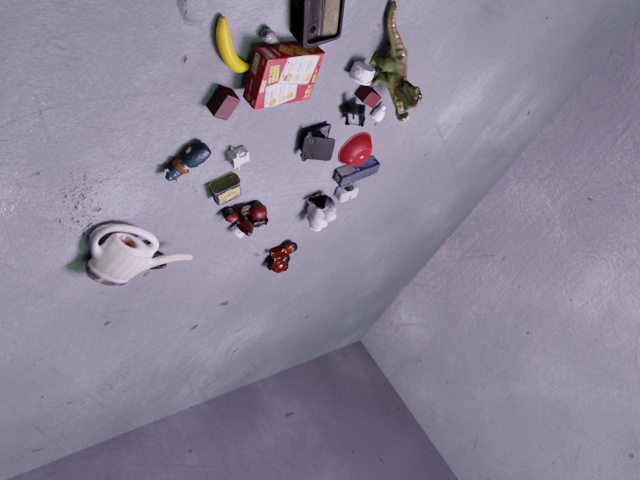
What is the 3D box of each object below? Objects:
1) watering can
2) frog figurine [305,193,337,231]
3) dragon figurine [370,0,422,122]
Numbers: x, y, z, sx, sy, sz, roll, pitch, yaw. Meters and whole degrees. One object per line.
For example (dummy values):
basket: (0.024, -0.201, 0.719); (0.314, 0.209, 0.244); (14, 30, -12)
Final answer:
watering can: (-0.602, 0.064, 1.674); (0.223, 0.106, 0.343); (-45, 139, 13)
frog figurine: (0.007, -0.108, 2.146); (0.125, 0.138, 0.155); (-52, 146, -39)
dragon figurine: (0.268, -0.537, 1.666); (0.123, 0.247, 0.402); (-26, 154, -9)
